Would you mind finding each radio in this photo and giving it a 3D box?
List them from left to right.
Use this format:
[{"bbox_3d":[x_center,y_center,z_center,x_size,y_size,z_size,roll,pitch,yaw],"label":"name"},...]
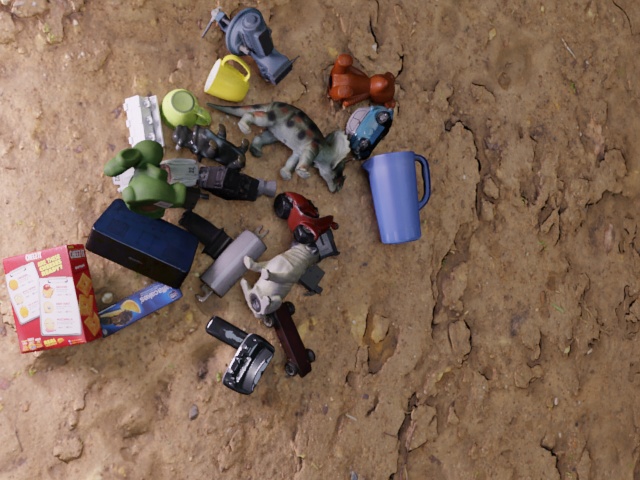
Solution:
[{"bbox_3d":[-0.402,0.007,1.242,0.229,0.073,0.131,28,37,-15],"label":"radio"}]

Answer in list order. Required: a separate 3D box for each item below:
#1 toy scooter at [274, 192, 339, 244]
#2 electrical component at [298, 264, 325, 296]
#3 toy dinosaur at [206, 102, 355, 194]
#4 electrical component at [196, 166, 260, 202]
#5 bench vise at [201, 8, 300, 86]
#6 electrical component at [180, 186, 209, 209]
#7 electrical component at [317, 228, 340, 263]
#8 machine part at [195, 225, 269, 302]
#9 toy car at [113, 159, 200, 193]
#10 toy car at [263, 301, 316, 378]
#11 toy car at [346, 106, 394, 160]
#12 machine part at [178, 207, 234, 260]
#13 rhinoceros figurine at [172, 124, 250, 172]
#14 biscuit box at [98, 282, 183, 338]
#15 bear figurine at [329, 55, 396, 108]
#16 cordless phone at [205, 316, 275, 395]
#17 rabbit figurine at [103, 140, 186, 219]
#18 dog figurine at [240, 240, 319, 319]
[{"bbox_3d":[-0.029,-0.058,1.370,0.135,0.075,0.184,-6,44,-32],"label":"toy scooter"},{"bbox_3d":[-0.034,0.099,1.402,0.102,0.045,0.078,35,64,-14],"label":"electrical component"},{"bbox_3d":[-0.076,-0.276,1.380,0.405,0.131,0.192,41,63,-7],"label":"toy dinosaur"},{"bbox_3d":[-0.216,-0.132,1.309,0.134,0.115,0.058,23,80,-44],"label":"electrical component"},{"bbox_3d":[-0.178,-0.498,1.343,0.241,0.223,0.129,39,92,21],"label":"bench vise"},{"bbox_3d":[-0.321,-0.101,1.313,0.094,0.063,0.021,7,48,-28],"label":"electrical component"},{"bbox_3d":[-0.003,-0.004,1.416,0.075,0.048,0.119,-18,94,-18],"label":"electrical component"},{"bbox_3d":[-0.214,0.057,1.328,0.079,0.079,0.243,45,74,-11],"label":"machine part"},{"bbox_3d":[-0.392,-0.154,1.295,0.202,0.056,0.073,-7,89,-19],"label":"toy car"},{"bbox_3d":[-0.079,0.252,1.365,0.089,0.053,0.202,-29,98,-50],"label":"toy car"},{"bbox_3d":[0.124,-0.302,1.457,0.103,0.109,0.161,38,87,11],"label":"toy car"},{"bbox_3d":[-0.288,-0.018,1.330,0.139,0.039,0.084,44,81,-12],"label":"machine part"},{"bbox_3d":[-0.265,-0.231,1.319,0.190,0.112,0.073,22,63,-27],"label":"rhinoceros figurine"},{"bbox_3d":[-0.426,0.153,1.261,0.203,0.063,0.059,-29,96,-17],"label":"biscuit box"},{"bbox_3d":[0.126,-0.415,1.445,0.196,0.132,0.120,3,89,-12],"label":"bear figurine"},{"bbox_3d":[-0.216,0.282,1.323,0.184,0.089,0.146,31,79,-2],"label":"cordless phone"},{"bbox_3d":[-0.399,-0.148,1.207,0.159,0.121,0.170,10,62,-44],"label":"rabbit figurine"},{"bbox_3d":[-0.084,0.096,1.326,0.190,0.121,0.172,-14,132,-39],"label":"dog figurine"}]
